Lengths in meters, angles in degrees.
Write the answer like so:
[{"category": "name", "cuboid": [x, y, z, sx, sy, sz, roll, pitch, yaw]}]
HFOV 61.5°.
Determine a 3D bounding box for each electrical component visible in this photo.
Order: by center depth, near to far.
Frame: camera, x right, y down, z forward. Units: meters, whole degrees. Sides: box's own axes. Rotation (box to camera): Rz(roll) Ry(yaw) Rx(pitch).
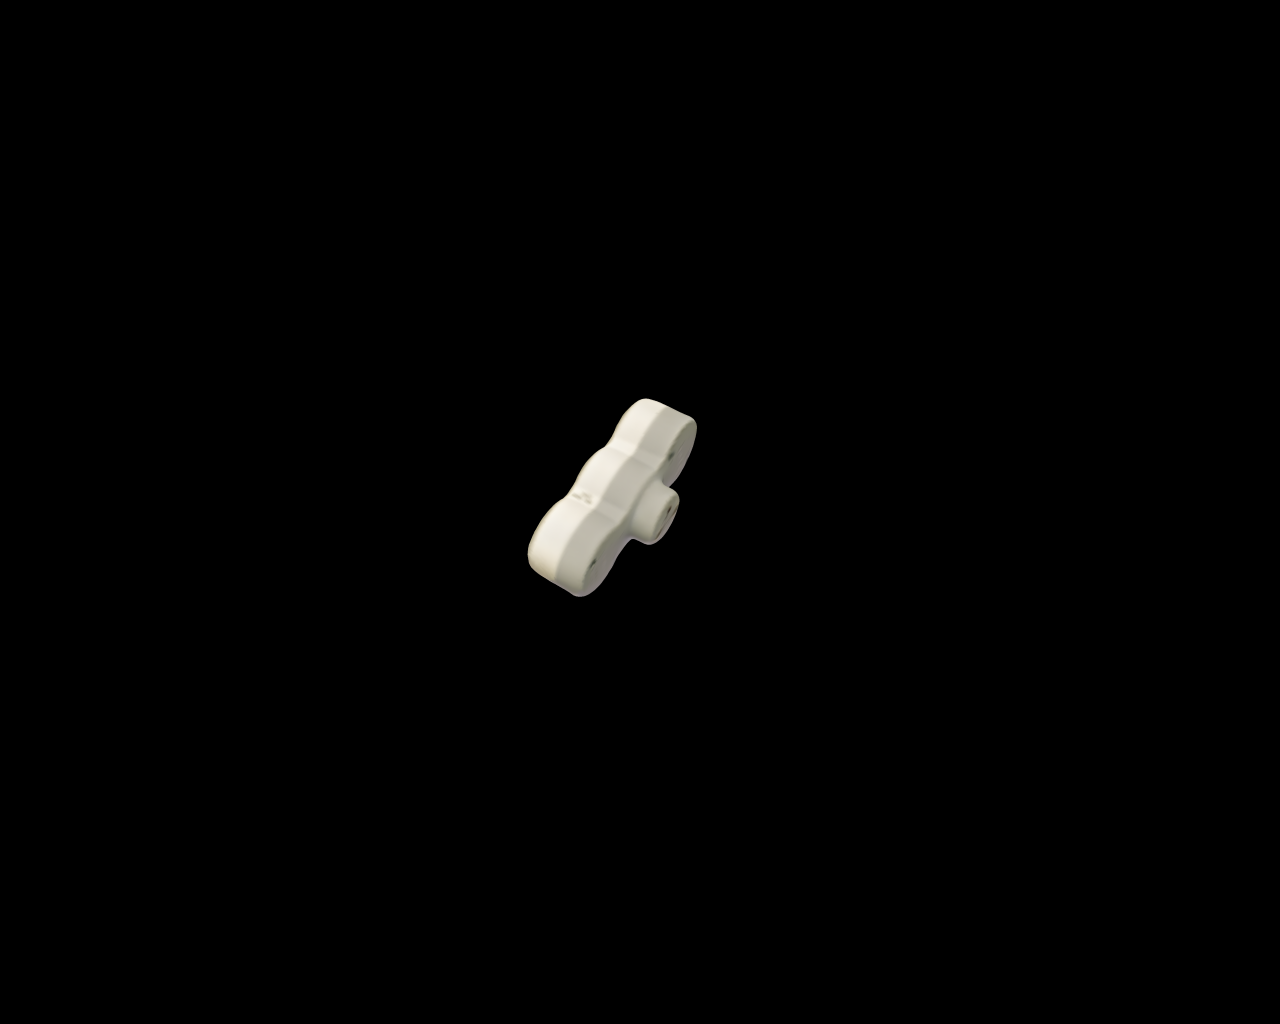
[{"category": "electrical component", "cuboid": [0.001, -0.003, 0.650, 0.074, 0.138, 0.052, 28, -28, 16]}]
